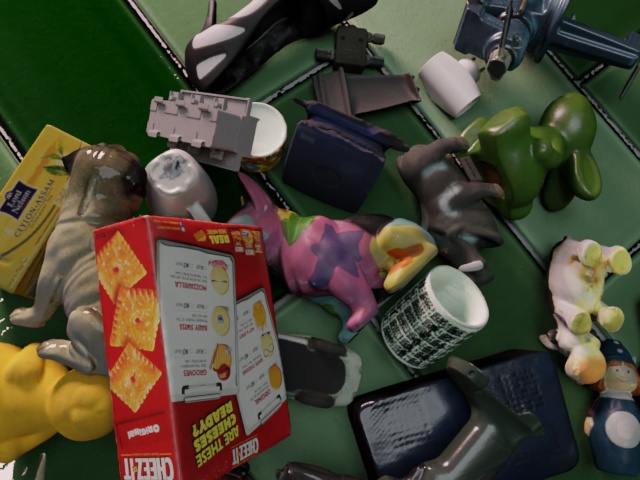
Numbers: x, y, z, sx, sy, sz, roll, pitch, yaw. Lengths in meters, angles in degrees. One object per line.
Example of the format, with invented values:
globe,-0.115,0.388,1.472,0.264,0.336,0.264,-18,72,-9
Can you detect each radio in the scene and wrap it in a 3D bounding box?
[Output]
radio,0.158,0.211,0.596,0.230,0.073,0.131,-14,80,-9

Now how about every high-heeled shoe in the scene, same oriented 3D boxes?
high-heeled shoe,-0.046,-0.252,0.672,0.249,0.086,0.145,-5,70,2

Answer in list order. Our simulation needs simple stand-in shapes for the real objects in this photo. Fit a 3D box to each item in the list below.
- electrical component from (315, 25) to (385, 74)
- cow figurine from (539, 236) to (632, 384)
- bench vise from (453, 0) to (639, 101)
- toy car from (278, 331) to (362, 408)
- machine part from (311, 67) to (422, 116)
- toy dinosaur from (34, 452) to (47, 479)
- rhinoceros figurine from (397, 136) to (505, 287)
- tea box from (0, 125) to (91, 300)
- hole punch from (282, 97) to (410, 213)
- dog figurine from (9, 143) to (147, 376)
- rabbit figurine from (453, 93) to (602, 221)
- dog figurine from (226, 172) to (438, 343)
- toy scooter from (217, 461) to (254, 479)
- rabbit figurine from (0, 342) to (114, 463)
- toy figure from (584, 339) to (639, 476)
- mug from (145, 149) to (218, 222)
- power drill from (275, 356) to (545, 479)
electrical component,0.040,-0.257,0.718,0.094,0.021,0.063,4,76,-5
cow figurine,0.304,0.081,0.643,0.068,0.098,0.167,5,95,-12
bench vise,0.306,-0.266,0.687,0.241,0.128,0.224,22,46,10
toy car,-0.054,0.134,0.596,0.202,0.056,0.073,13,82,-2
machine part,0.061,-0.190,0.697,0.139,0.039,0.084,-6,73,-7
toy dinosaur,-0.233,0.404,0.457,0.192,0.131,0.404,-24,84,-9
rhinoceros figurine,0.161,-0.034,0.654,0.112,0.073,0.190,-23,80,-13
tea box,-0.295,-0.024,0.581,0.068,0.098,0.169,25,74,-1
hole punch,0.018,-0.096,0.634,0.142,0.116,0.092,26,83,0
dog figurine,-0.193,0.015,0.511,0.172,0.121,0.190,24,100,19
rabbit figurine,0.280,-0.111,0.662,0.170,0.121,0.159,-32,90,-10
dog figurine,-0.001,-0.002,0.611,0.191,0.108,0.219,-43,83,-13
toy scooter,-0.070,0.294,0.546,0.135,0.075,0.184,-37,87,-13
rabbit figurine,-0.257,0.159,0.512,0.173,0.162,0.122,-4,75,14
toy figure,0.350,0.192,0.632,0.064,0.058,0.154,13,74,-16
mug,-0.154,-0.047,0.600,0.081,0.107,0.109,-30,80,-12
power drill,0.102,0.215,0.511,0.232,0.086,0.207,37,73,1
